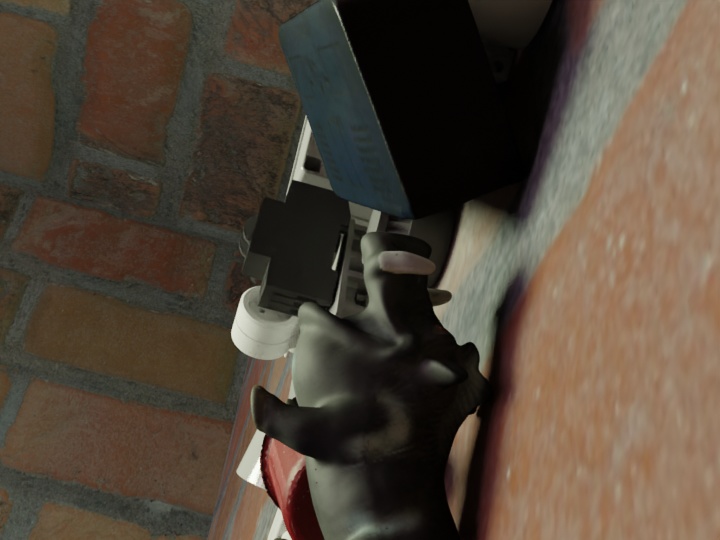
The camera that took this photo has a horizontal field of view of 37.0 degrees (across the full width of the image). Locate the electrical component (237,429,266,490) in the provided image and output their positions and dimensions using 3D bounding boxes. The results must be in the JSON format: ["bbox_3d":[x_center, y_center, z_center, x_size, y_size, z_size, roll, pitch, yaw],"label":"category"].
[{"bbox_3d":[-0.027,0.128,0.710,0.099,0.099,0.064,127,164,-72],"label":"electrical component"}]

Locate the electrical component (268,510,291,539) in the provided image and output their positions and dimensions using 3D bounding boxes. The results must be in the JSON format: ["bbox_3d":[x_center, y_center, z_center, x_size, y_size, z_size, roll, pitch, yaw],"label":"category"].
[{"bbox_3d":[-0.045,0.218,0.860,0.075,0.047,0.083,-86,13,-58],"label":"electrical component"}]

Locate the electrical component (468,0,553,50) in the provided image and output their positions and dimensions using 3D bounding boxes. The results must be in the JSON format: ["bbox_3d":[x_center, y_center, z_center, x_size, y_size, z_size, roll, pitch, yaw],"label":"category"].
[{"bbox_3d":[0.083,-0.179,0.625,0.099,0.064,0.099,-165,90,-83],"label":"electrical component"}]

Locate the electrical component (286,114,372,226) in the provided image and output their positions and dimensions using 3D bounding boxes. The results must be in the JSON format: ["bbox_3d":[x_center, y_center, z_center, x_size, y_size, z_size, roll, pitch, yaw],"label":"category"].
[{"bbox_3d":[0.005,-0.095,0.884,0.056,0.109,0.108,121,163,-58],"label":"electrical component"}]

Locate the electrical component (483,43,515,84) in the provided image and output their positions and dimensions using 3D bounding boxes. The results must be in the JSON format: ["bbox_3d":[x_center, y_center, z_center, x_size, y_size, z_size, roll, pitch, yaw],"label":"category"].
[{"bbox_3d":[0.075,-0.147,0.706,0.055,0.048,0.066,-172,97,-75],"label":"electrical component"}]

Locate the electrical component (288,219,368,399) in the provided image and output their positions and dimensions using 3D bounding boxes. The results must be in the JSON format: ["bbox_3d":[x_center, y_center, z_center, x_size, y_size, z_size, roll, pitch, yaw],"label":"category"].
[{"bbox_3d":[-0.009,0.070,0.835,0.105,0.060,0.186,-83,11,-50],"label":"electrical component"}]

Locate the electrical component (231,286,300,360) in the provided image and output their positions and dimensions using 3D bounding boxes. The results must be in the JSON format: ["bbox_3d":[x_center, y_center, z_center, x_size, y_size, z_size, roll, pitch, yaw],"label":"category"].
[{"bbox_3d":[-0.048,0.049,0.935,0.052,0.138,0.073,53,139,33],"label":"electrical component"}]

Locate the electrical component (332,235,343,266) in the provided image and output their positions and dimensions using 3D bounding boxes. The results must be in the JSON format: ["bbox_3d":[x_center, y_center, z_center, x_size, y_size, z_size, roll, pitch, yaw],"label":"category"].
[{"bbox_3d":[0.000,0.000,0.903,0.075,0.083,0.047,46,131,36],"label":"electrical component"}]
